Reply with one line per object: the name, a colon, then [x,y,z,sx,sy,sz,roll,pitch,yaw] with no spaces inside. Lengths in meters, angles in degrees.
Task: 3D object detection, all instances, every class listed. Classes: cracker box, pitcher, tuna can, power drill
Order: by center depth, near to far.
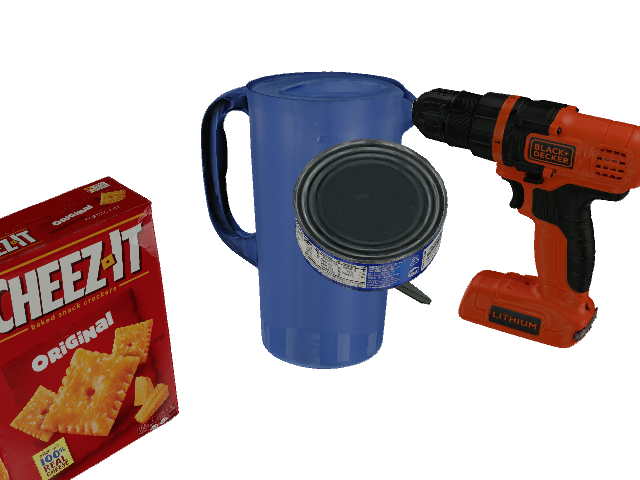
tuna can: [0.028,-0.014,0.602,0.086,0.086,0.034,0,-35,0]
power drill: [0.151,-0.020,0.819,0.185,0.188,0.057,17,34,26]
cracker box: [-0.201,0.080,0.839,0.163,0.214,0.072,-27,38,-36]
pitcher: [-0.007,-0.020,0.912,0.144,0.243,0.149,-12,23,-35]

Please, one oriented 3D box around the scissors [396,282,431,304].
scissors: [0.016,0.019,1.082,0.096,0.016,0.202,-24,47,-21]
